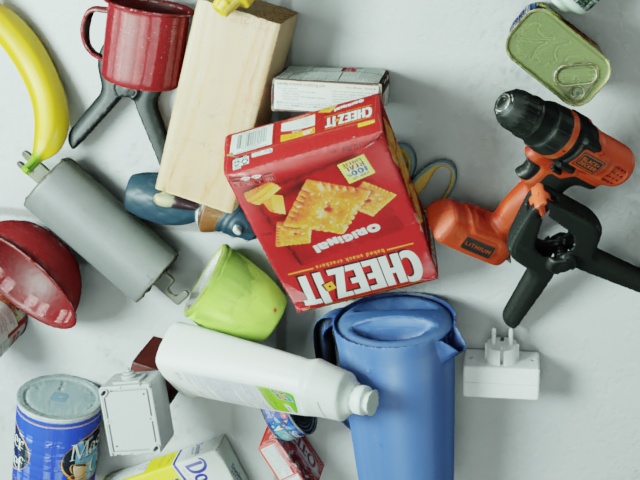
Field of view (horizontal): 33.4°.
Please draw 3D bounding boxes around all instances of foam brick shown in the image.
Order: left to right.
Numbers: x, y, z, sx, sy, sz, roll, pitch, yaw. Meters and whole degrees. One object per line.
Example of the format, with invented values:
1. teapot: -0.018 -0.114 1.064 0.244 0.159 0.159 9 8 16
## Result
1. foam brick: -0.189 0.157 1.254 0.051 0.078 0.053 18 112 5

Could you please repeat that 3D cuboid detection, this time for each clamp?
1. clamp: -0.216 -0.163 1.162 0.120 0.039 0.171 3 105 0
2. clamp: 0.258 0.015 1.097 0.164 0.036 0.210 -12 139 10

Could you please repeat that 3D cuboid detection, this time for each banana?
1. banana: -0.316 -0.173 1.163 0.037 0.069 0.198 -17 90 41

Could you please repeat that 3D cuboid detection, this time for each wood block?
1. wood block: -0.098 -0.147 1.119 0.090 0.090 0.206 18 112 4

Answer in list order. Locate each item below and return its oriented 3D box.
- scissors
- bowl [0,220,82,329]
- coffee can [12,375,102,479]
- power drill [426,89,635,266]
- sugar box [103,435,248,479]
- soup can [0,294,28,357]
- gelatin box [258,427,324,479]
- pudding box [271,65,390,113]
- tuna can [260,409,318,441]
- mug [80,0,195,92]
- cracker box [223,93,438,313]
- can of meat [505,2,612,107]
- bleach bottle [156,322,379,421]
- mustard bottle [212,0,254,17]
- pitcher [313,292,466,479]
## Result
1. scissors: 0.063 -0.026 1.173 0.096 0.016 0.202 44 112 -6
2. bowl: -0.328 0.029 1.222 0.162 0.055 0.162 26 149 17
3. coffee can: -0.321 0.250 1.299 0.103 0.102 0.140 12 112 6
4. power drill: 0.195 -0.060 1.067 0.184 0.057 0.188 22 131 -33
5. sugar box: -0.179 0.315 1.328 0.176 0.048 0.093 -21 104 18
6. soup can: -0.398 0.110 1.263 0.068 0.102 0.068 4 111 9
7. gelatin box: -0.033 0.257 1.264 0.030 0.073 0.089 -27 102 18
8. pudding box: 0.012 -0.153 1.096 0.113 0.090 0.039 3 109 8
9. tuna can: -0.038 0.188 1.233 0.034 0.086 0.086 -22 104 19
10. mug: -0.189 -0.203 1.087 0.117 0.093 0.081 13 110 7
11. cracker box: 0.016 -0.030 1.090 0.164 0.072 0.213 -14 132 13
12. can of meat: 0.232 -0.185 1.046 0.102 0.084 0.057 38 112 -4
13. bleach bottle: -0.051 0.152 1.152 0.251 0.068 0.102 10 153 29
14. mustard bottle: -0.041 -0.296 1.030 0.096 0.058 0.191 36 85 -3
15. pitcher: 0.081 0.187 1.196 0.145 0.149 0.243 -9 113 -9
